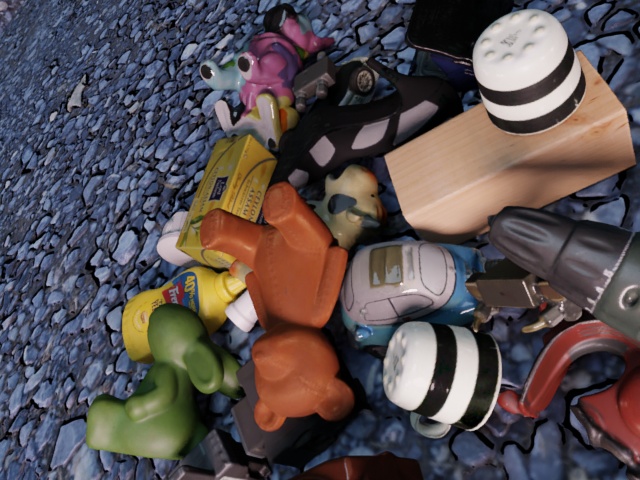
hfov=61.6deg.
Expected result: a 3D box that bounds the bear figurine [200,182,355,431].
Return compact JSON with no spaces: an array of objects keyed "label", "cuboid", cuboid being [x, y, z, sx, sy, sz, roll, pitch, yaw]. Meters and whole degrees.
[{"label":"bear figurine","cuboid":[-0.039,0.067,0.498,0.120,0.131,0.196,-16,57,31]}]

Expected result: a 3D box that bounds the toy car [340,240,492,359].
[{"label":"toy car","cuboid":[0.080,0.048,0.524,0.162,0.102,0.109,-14,57,31]}]

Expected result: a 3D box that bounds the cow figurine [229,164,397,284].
[{"label":"cow figurine","cuboid":[-0.001,-0.002,0.618,0.127,0.085,0.195,39,98,26]}]

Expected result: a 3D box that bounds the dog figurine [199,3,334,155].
[{"label":"dog figurine","cuboid":[-0.058,-0.245,0.808,0.109,0.191,0.219,-2,29,39]}]

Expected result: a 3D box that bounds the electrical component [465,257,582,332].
[{"label":"electrical component","cuboid":[0.166,0.041,0.444,0.078,0.045,0.102,-29,10,-34]}]

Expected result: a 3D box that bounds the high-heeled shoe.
[{"label":"high-heeled shoe","cuboid":[0.051,-0.107,0.653,0.248,0.145,0.086,-46,28,28]}]

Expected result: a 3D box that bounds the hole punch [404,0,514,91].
[{"label":"hole punch","cuboid":[0.166,-0.242,0.661,0.116,0.092,0.142,16,68,9]}]

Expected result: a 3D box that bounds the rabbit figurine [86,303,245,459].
[{"label":"rabbit figurine","cuboid":[-0.170,0.156,0.617,0.159,0.121,0.170,1,74,22]}]

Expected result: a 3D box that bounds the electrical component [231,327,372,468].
[{"label":"electrical component","cuboid":[-0.028,0.165,0.562,0.134,0.058,0.115,-42,45,7]}]

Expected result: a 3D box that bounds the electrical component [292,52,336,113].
[{"label":"electrical component","cuboid":[-0.010,-0.217,0.731,0.063,0.021,0.094,-23,47,30]}]

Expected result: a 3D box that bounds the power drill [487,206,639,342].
[{"label":"power drill","cuboid":[0.265,-0.006,0.371,0.207,0.085,0.232,-34,54,-28]}]

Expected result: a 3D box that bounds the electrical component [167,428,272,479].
[{"label":"electrical component","cuboid":[-0.113,0.233,0.540,0.075,0.119,0.048,-48,46,5]}]

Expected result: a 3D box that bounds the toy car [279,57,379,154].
[{"label":"toy car","cuboid":[0.012,-0.166,0.735,0.074,0.056,0.201,23,77,48]}]

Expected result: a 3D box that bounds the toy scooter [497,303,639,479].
[{"label":"toy scooter","cuboid":[0.215,0.112,0.406,0.135,0.075,0.184,-44,44,5]}]

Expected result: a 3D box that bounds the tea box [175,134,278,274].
[{"label":"tea box","cuboid":[-0.113,-0.044,0.722,0.068,0.098,0.169,-1,65,37]}]

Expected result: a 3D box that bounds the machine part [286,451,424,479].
[{"label":"machine part","cuboid":[0.022,0.276,0.394,0.201,0.087,0.201,-42,43,38]}]
